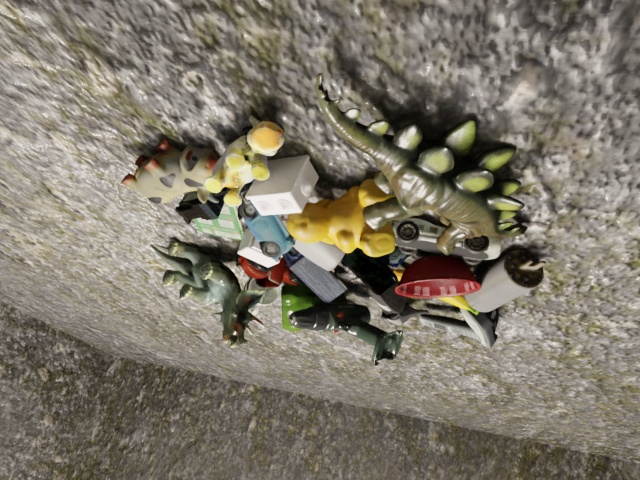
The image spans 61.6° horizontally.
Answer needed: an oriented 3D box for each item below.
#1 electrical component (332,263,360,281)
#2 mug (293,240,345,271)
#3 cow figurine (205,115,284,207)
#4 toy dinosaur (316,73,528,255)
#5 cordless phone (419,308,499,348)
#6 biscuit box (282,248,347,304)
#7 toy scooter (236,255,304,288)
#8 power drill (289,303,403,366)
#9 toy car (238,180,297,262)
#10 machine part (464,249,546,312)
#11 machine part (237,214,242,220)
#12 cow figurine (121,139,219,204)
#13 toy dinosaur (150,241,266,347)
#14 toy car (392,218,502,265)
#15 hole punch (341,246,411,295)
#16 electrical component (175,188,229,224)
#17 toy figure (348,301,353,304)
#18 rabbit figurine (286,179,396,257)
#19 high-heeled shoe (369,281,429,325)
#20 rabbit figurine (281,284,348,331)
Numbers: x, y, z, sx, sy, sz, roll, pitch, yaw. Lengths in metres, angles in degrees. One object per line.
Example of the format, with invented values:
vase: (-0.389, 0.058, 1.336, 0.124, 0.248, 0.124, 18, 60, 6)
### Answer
electrical component: (0.070, 0.053, 1.154, 0.102, 0.045, 0.078, 28, 154, -25)
mug: (-0.002, -0.003, 1.041, 0.107, 0.081, 0.109, 28, 143, -13)
cow figurine: (-0.105, -0.134, 0.823, 0.068, 0.098, 0.167, 33, 132, -22)
toy dinosaur: (0.155, -0.087, 0.752, 0.471, 0.105, 0.198, 19, 149, -30)
cordless phone: (0.314, 0.179, 1.241, 0.184, 0.089, 0.146, 7, 155, 26)
biscuit box: (-0.012, 0.067, 1.186, 0.063, 0.059, 0.202, -37, 142, 2)
toy scooter: (-0.132, 0.068, 1.270, 0.135, 0.075, 0.183, -9, 151, 44)
power drill: (0.069, 0.207, 1.223, 0.208, 0.086, 0.232, 17, -170, 39)
toy car: (-0.079, -0.049, 0.967, 0.103, 0.109, 0.161, -22, 124, 6)
machine part: (0.343, 0.080, 1.019, 0.079, 0.079, 0.243, 18, 156, -5)
machine part: (-0.105, -0.033, 1.083, 0.138, 0.039, 0.084, 30, 156, -33)
cow figurine: (-0.246, -0.111, 0.942, 0.195, 0.085, 0.127, -15, 136, 44)
toy dinosaur: (-0.267, 0.098, 1.311, 0.192, 0.131, 0.405, 31, -177, -41)
toy car: (0.215, 0.000, 0.949, 0.202, 0.056, 0.073, 10, 161, 15)
hole punch: (0.114, 0.030, 1.056, 0.116, 0.092, 0.142, 42, 157, 3)
electrical component: (-0.202, -0.078, 0.993, 0.119, 0.075, 0.047, -11, 137, 24)
toy figure: (0.016, 0.197, 1.450, 0.180, 0.082, 0.089, 3, 165, 15)
rabbit figurine: (0.026, -0.037, 0.897, 0.173, 0.121, 0.162, -6, -173, -13)
high-heeled shoe: (0.146, 0.139, 1.249, 0.145, 0.086, 0.248, -6, 151, 42)
rabbit figurine: (-0.013, 0.146, 1.358, 0.170, 0.121, 0.159, -2, 149, -6)
